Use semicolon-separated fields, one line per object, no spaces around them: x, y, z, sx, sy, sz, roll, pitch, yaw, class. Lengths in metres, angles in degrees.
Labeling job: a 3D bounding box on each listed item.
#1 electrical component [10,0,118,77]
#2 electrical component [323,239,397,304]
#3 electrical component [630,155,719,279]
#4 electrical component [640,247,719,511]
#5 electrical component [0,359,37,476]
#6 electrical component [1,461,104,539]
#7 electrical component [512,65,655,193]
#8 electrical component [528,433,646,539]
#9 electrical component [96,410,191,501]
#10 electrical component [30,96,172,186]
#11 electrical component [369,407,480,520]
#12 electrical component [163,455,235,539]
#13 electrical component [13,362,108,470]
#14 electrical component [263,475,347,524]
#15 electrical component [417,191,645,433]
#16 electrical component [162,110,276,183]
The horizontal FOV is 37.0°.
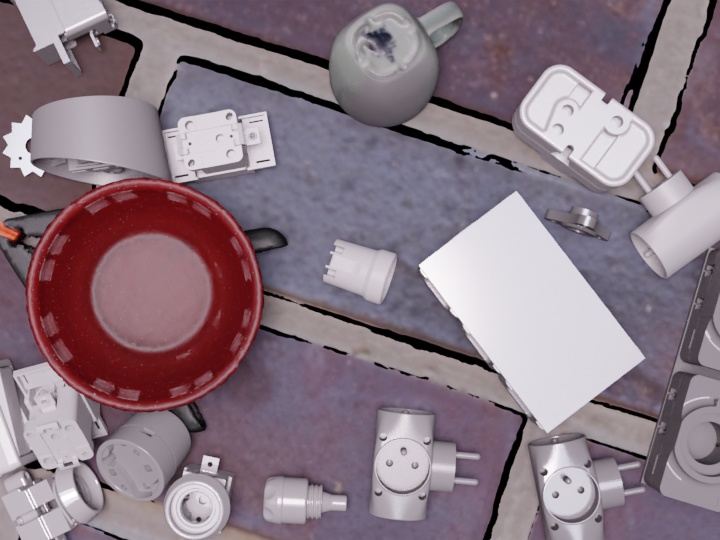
-0.222;-0.193;0.812;0.064;0.042;0.081;-26;89;-4;electrical component
0.000;0.000;0.804;0.046;0.040;0.040;18;88;8;electrical component
0.235;-0.048;0.801;0.077;0.043;0.079;-36;88;-1;electrical component
0.289;0.086;0.787;0.105;0.060;0.186;17;88;1;electrical component
-0.277;0.105;0.792;0.061;0.061;0.096;-21;88;0;electrical component
-0.225;0.172;0.798;0.055;0.048;0.066;-27;88;7;electrical component
0.163;-0.102;0.795;0.095;0.059;0.053;37;89;2;electrical component
0.170;0.159;0.793;0.079;0.044;0.077;-11;88;1;electrical component
-0.157;0.133;0.787;0.055;0.047;0.055;11;122;18;electrical component
-0.189;-0.088;0.781;0.099;0.099;0.064;-7;82;0;electrical component
0.049;0.144;0.795;0.079;0.044;0.077;5;88;1;electrical component
-0.117;0.171;0.791;0.048;0.055;0.066;12;88;1;electrical component
-0.218;0.107;0.784;0.042;0.063;0.081;-15;129;1;electrical component
-0.041;0.172;0.801;0.061;0.035;0.035;3;88;-2;electrical component
0.122;0.030;0.790;0.089;0.061;0.150;-37;88;-1;electrical component
-0.107;-0.092;0.796;0.081;0.064;0.042;-11;87;1;electrical component
